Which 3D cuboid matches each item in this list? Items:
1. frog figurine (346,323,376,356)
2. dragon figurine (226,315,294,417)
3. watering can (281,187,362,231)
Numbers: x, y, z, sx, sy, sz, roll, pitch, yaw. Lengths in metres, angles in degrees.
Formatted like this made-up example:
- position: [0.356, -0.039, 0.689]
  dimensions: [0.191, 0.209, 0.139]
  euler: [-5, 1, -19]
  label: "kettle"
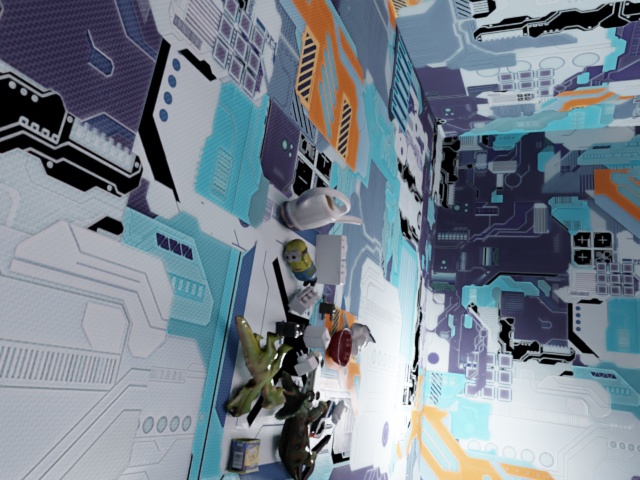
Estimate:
- position: [0.148, 0.441, 2.236]
  dimensions: [0.161, 0.124, 0.134]
  euler: [-35, 140, -18]
  label: "frog figurine"
- position: [-0.189, 0.384, 1.464]
  dimensions: [0.403, 0.122, 0.247]
  euler: [51, 53, -52]
  label: "dragon figurine"
- position: [0.005, -0.088, 1.748]
  dimensions: [0.343, 0.223, 0.106]
  euler: [40, 38, -61]
  label: "watering can"
